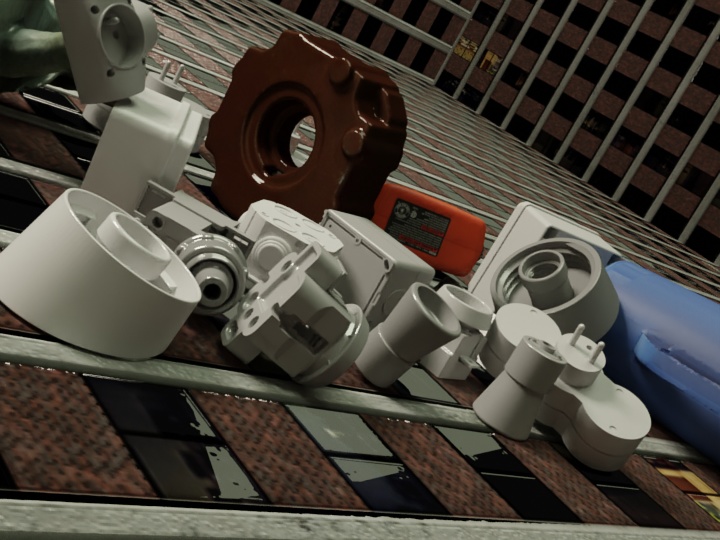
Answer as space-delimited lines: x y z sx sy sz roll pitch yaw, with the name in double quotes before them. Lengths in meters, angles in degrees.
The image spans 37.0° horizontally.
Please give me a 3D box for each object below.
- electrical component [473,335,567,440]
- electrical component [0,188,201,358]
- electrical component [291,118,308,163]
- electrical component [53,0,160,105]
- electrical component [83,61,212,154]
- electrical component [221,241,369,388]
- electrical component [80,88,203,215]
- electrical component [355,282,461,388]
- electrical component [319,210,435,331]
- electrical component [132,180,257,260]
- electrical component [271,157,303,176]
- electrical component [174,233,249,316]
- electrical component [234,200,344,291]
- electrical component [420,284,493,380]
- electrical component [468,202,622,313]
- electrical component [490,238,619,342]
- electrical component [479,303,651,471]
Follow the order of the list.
"electrical component" 0.112 0.078 0.738 0.044 0.065 0.044 28 15 -8
"electrical component" -0.136 0.005 0.568 0.099 0.064 0.099 41 8 -7
"electrical component" -0.081 -0.120 1.042 0.083 0.075 0.047 24 15 -19
"electrical component" -0.162 -0.157 0.715 0.044 0.077 0.079 2 23 32
"electrical component" -0.182 -0.154 0.972 0.052 0.073 0.138 35 15 25
"electrical component" -0.032 0.031 0.621 0.057 0.078 0.058 44 7 -23
"electrical component" -0.153 -0.081 0.760 0.057 0.078 0.113 23 15 -12
"electrical component" 0.027 0.045 0.689 0.044 0.065 0.044 40 22 -19
"electrical component" 0.000 0.000 0.804 0.096 0.061 0.061 39 17 35
"electrical component" -0.114 -0.018 0.690 0.081 0.042 0.064 29 17 3
"electrical component" -0.076 -0.086 0.992 0.066 0.047 0.077 36 16 28
"electrical component" -0.088 0.006 0.626 0.048 0.048 0.062 25 6 -14
"electrical component" -0.055 -0.010 0.755 0.080 0.051 0.080 27 14 -7
"electrical component" 0.066 0.044 0.788 0.066 0.055 0.048 39 17 36
"electrical component" 0.178 0.003 1.042 0.109 0.108 0.056 19 19 -33
"electrical component" 0.166 0.017 0.939 0.108 0.108 0.060 48 -12 53
"electrical component" 0.151 0.071 0.769 0.052 0.073 0.138 -21 55 -40
